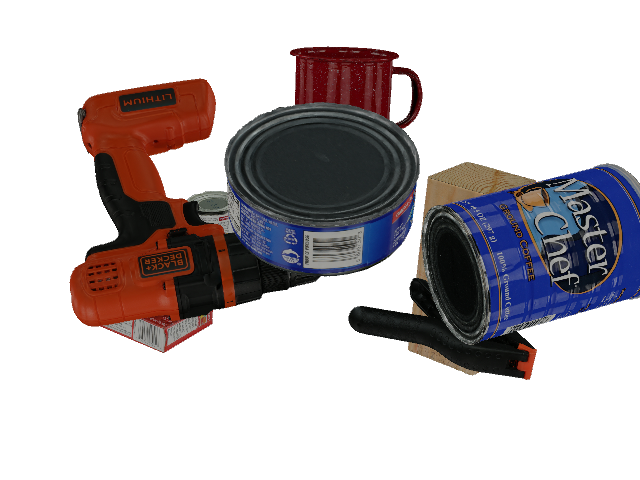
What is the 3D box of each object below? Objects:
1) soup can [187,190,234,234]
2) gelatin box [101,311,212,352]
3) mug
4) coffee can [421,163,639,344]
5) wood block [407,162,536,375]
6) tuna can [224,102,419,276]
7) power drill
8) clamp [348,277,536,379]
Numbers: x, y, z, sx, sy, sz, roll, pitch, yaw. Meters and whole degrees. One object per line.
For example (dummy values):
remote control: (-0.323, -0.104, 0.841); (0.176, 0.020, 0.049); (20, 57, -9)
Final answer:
soup can: (-0.132, -0.003, 1.324); (0.068, 0.102, 0.068); (0, 26, 0)
gelatin box: (-0.157, 0.066, 1.002); (0.089, 0.030, 0.073); (18, 27, 28)
mug: (0.031, -0.121, 0.921); (0.117, 0.081, 0.093); (-2, 16, -14)
coffee can: (0.158, 0.009, 0.774); (0.140, 0.103, 0.103); (-14, 4, -15)
wood block: (0.166, 0.029, 1.178); (0.090, 0.206, 0.090); (19, 25, 33)
tuna can: (0.001, -0.024, 0.477); (0.086, 0.034, 0.086); (1, 42, -1)
power drill: (-0.097, -0.032, 0.781); (0.184, 0.188, 0.057); (-10, -34, -10)
clamp: (0.125, 0.080, 0.997); (0.172, 0.039, 0.120); (20, 32, 23)
